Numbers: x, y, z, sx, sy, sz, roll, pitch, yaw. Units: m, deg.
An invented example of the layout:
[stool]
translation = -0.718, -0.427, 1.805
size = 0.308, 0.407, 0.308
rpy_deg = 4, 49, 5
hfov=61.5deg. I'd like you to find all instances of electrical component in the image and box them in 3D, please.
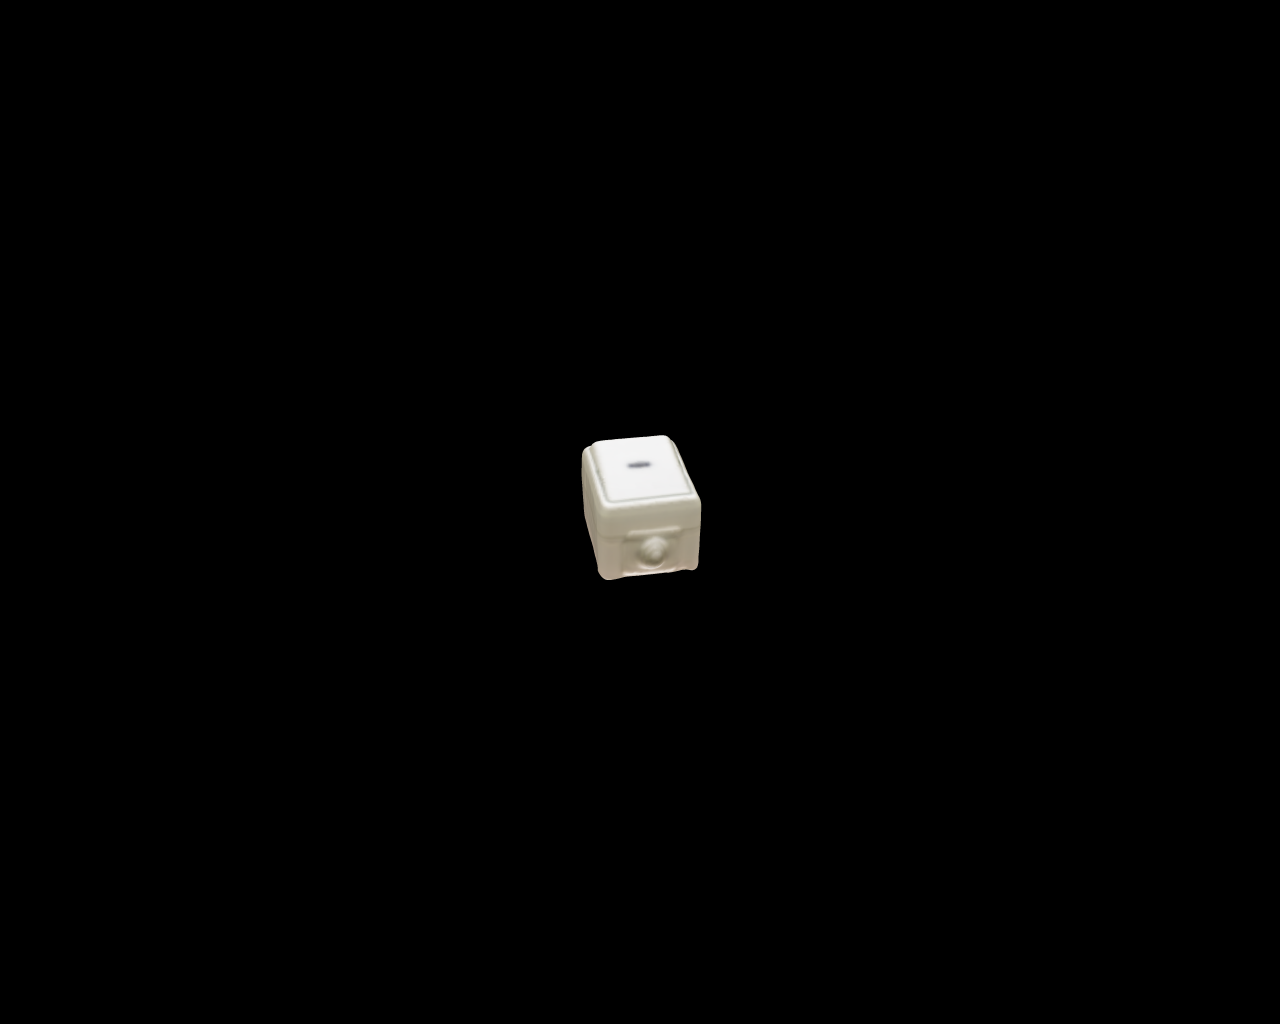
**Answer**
[electrical component]
translation = 0.001, -0.003, 0.650
size = 0.062, 0.061, 0.096
rpy_deg = -6, 33, -9
